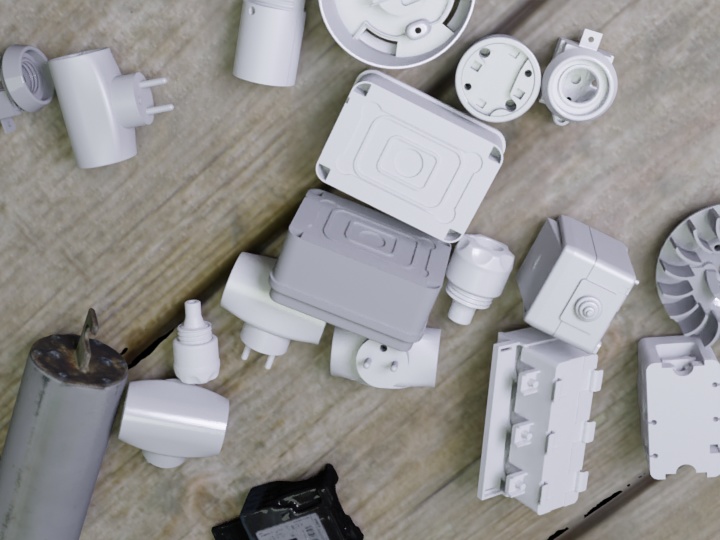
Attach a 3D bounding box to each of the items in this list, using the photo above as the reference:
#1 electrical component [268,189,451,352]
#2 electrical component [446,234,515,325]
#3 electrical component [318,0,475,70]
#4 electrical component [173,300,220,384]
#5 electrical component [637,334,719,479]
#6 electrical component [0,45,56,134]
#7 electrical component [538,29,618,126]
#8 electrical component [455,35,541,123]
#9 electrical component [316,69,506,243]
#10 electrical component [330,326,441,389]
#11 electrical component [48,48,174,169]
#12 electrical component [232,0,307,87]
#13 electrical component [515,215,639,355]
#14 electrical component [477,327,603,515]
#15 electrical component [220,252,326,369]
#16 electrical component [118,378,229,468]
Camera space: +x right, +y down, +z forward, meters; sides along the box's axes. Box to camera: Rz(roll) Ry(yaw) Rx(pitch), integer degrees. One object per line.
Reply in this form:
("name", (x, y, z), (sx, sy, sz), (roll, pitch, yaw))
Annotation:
("electrical component", (0.000, 0.000, 0.753), (0.113, 0.078, 0.057), (21, 122, 0))
("electrical component", (0.081, 0.009, 0.767), (0.043, 0.043, 0.062), (20, 111, 0))
("electrical component", (0.026, -0.183, 0.699), (0.099, 0.064, 0.099), (2, 109, 6))
("electrical component", (-0.124, 0.053, 0.812), (0.035, 0.035, 0.061), (0, 106, 7))
("electrical component", (0.228, 0.096, 0.772), (0.050, 0.055, 0.089), (-4, 108, 8))
("electrical component", (-0.251, -0.131, 0.760), (0.055, 0.048, 0.066), (-10, 107, 18))
("electrical component", (0.143, -0.124, 0.709), (0.048, 0.055, 0.066), (18, 109, 1))
("electrical component", (0.092, -0.130, 0.718), (0.055, 0.047, 0.055), (2, 108, 6))
("electrical component", (0.035, -0.079, 0.736), (0.113, 0.057, 0.078), (26, 109, -2))
("electrical component", (0.017, 0.063, 0.774), (0.077, 0.079, 0.044), (6, 97, 5))
("electrical component", (-0.170, -0.117, 0.755), (0.079, 0.044, 0.077), (-9, 107, 10))
("electrical component", (-0.059, -0.169, 0.725), (0.043, 0.043, 0.081), (12, 109, 3))
("electrical component", (0.144, 0.009, 0.731), (0.061, 0.096, 0.061), (26, 110, -1))
("electrical component", (0.131, 0.108, 0.777), (0.079, 0.063, 0.121), (-9, 113, -33))
("electrical component", (-0.065, 0.036, 0.794), (0.077, 0.043, 0.079), (22, 110, 0))
("electrical component", (-0.147, 0.126, 0.832), (0.077, 0.044, 0.079), (12, 131, -12))
